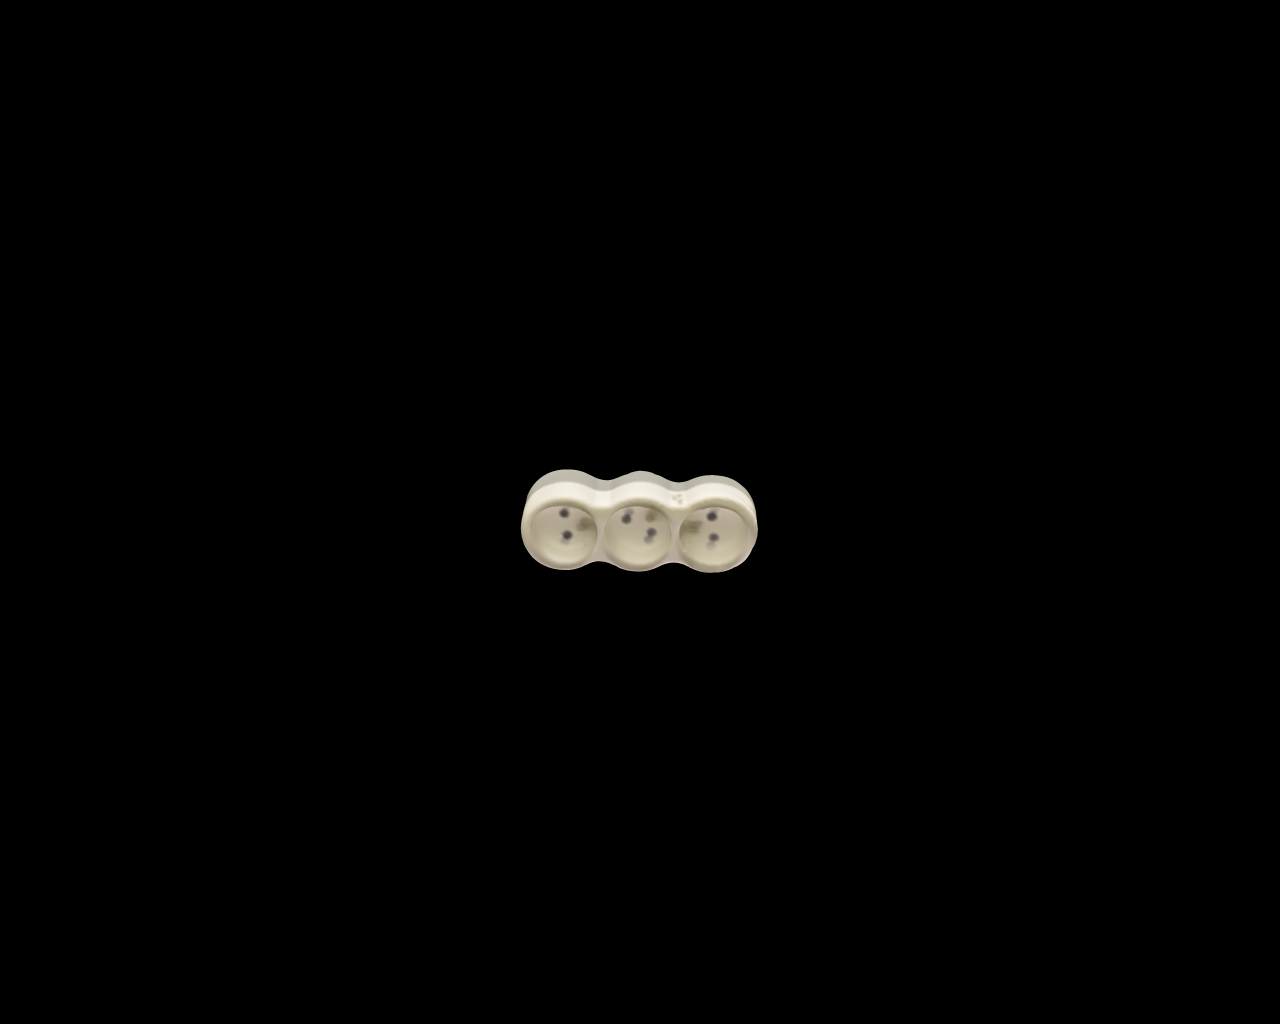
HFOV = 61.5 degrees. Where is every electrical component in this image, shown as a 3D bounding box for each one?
[{"bbox_3d":[0.001,-0.003,0.650,0.138,0.052,0.074,1,28,2],"label":"electrical component"}]
